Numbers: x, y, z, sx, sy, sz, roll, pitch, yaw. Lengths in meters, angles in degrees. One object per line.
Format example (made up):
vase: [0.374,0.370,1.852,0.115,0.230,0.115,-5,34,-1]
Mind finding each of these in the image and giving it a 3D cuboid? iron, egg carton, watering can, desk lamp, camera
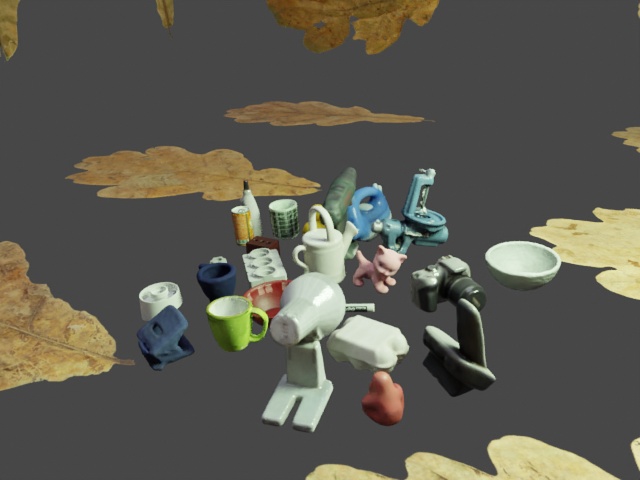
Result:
iron: [0.131,-0.093,1.652,0.118,0.141,0.259,14,32,34]
egg carton: [0.093,0.207,1.120,0.149,0.069,0.107,14,31,33]
watering can: [0.012,0.004,1.410,0.100,0.194,0.173,15,32,35]
desk lamp: [-0.030,0.188,1.015,0.117,0.214,0.203,3,27,17]
camera: [0.291,0.104,1.265,0.143,0.101,0.136,-14,27,-18]

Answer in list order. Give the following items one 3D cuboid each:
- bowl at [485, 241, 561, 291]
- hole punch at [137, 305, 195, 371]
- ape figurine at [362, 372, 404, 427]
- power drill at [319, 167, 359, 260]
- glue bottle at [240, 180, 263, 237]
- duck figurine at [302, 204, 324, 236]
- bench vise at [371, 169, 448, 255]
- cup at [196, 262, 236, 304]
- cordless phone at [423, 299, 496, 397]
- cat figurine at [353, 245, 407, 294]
bowl: [0.469,0.071,1.333,0.167,0.075,0.167,-4,26,2]
hole punch: [-0.324,0.199,1.182,0.101,0.091,0.108,-20,30,-29]
ape figurine: [0.108,0.264,0.975,0.078,0.092,0.076,-9,26,-8]
power drill: [0.058,-0.063,1.525,0.075,0.209,0.230,3,27,16]
glue bottle: [-0.207,-0.094,1.674,0.037,0.173,0.077,-24,32,-34]
duck figurine: [-0.011,-0.060,1.672,0.077,0.086,0.105,15,32,35]
bench vise: [0.241,-0.068,1.492,0.208,0.220,0.121,-20,29,-28]
cup: [-0.246,0.109,1.352,0.092,0.095,0.117,-26,33,-37]
cordless phone: [0.248,0.172,1.034,0.094,0.185,0.147,-16,28,-21]
cat figurine: [0.140,0.059,1.364,0.127,0.118,0.067,13,31,33]
